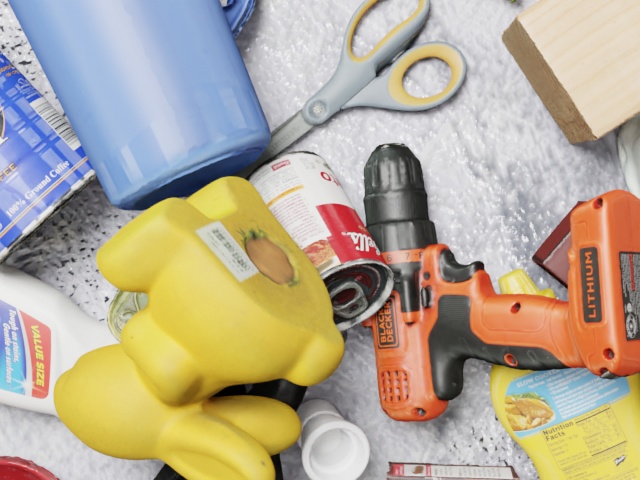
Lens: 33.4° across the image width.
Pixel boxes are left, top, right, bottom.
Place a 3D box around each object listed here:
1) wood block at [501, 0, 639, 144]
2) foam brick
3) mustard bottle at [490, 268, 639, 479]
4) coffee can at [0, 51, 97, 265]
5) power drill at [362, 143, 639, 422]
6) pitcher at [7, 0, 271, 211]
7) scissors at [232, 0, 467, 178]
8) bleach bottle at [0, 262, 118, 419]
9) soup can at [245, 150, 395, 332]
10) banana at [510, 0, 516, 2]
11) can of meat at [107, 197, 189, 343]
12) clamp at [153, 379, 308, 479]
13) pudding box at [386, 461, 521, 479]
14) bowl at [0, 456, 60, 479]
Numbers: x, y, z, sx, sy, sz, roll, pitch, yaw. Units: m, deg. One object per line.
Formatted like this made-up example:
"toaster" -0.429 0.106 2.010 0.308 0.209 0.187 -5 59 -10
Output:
"wood block" 0.227 -0.154 0.667 0.206 0.091 0.090 -33 90 5
"foam brick" 0.186 0.018 0.697 0.078 0.053 0.051 40 94 0
"mustard bottle" 0.166 0.108 0.699 0.096 0.058 0.191 -26 91 17
"coffee can" -0.221 -0.066 0.684 0.103 0.103 0.140 -42 99 5
"power drill" 0.106 0.019 0.659 0.188 0.057 0.184 -9 85 42
"pitcher" -0.116 -0.150 0.665 0.149 0.145 0.243 -25 87 12
"scissors" 0.019 -0.082 0.721 0.096 0.016 0.202 37 95 1
"bleach bottle" -0.218 0.056 0.721 0.251 0.068 0.102 17 94 0
"soup can" -0.004 0.001 0.679 0.068 0.068 0.102 -31 54 4
"banana" 0.099 -0.256 0.699 0.069 0.037 0.198 0 94 -15
"can of meat" -0.088 0.023 0.699 0.057 0.084 0.102 28 94 2
"clamp" -0.047 0.122 0.691 0.165 0.036 0.210 16 86 47
"pudding box" 0.088 0.209 0.719 0.090 0.039 0.113 1 93 4
"bowl" -0.234 0.220 0.702 0.162 0.055 0.162 -6 71 17
